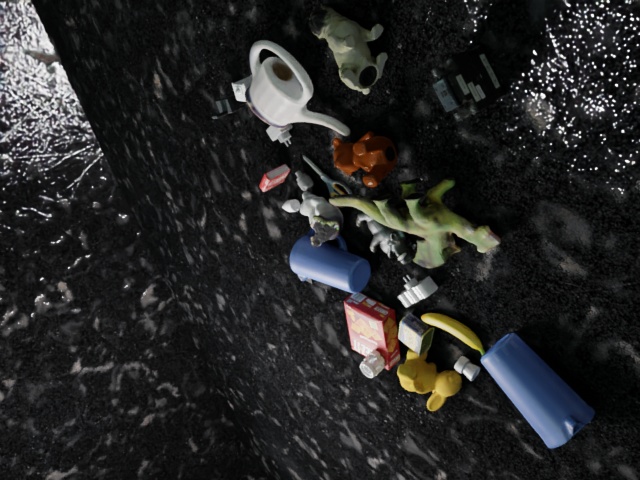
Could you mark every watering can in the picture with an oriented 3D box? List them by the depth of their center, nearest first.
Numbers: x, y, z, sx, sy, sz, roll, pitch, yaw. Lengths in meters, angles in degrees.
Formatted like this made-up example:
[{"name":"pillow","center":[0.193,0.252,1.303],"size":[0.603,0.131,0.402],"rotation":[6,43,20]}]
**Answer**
[{"name":"watering can","center":[-0.079,-0.373,1.394],"size":[0.106,0.347,0.221],"rotation":[-42,3,-34]}]

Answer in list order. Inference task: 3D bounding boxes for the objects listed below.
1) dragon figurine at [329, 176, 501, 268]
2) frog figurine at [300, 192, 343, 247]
[{"name":"dragon figurine","center":[0.227,-0.024,1.235],"size":[0.409,0.239,0.124],"rotation":[-1,32,40]},{"name":"frog figurine","center":[0.005,-0.078,1.545],"size":[0.122,0.134,0.163],"rotation":[-18,43,7]}]
